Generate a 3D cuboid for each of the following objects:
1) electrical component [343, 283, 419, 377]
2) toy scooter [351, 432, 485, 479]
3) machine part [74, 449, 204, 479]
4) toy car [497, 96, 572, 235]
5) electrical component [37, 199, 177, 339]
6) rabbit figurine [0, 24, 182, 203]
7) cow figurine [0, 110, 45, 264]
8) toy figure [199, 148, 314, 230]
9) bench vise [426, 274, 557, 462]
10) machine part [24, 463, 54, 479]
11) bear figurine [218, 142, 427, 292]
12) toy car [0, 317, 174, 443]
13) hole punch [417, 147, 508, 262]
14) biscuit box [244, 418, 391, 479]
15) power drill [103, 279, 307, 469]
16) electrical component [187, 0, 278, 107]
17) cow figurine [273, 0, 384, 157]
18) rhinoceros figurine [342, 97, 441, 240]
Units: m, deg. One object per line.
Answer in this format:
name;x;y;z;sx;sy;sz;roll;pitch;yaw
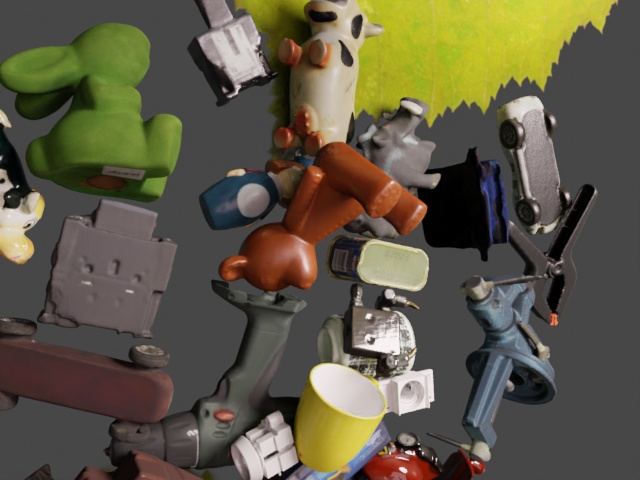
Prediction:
electrical component;0.069;0.101;0.609;0.078;0.045;0.102;18;58;-14
toy scooter;0.135;0.308;0.697;0.135;0.075;0.183;-43;110;8
machine part;-0.166;0.320;0.495;0.201;0.087;0.201;36;73;-19
toy car;0.309;-0.105;0.779;0.073;0.056;0.201;-21;103;-16
electrical component;-0.215;0.027;0.555;0.115;0.058;0.134;14;87;-25
rabbit figurine;-0.220;-0.134;0.533;0.159;0.121;0.170;2;73;-17
cow figurine;-0.313;-0.061;0.505;0.098;0.068;0.167;-44;109;-22
toy figure;-0.061;-0.057;0.621;0.154;0.058;0.064;-24;140;-22
bench vise;0.238;0.168;0.714;0.240;0.129;0.223;-56;132;-31
machine part;-0.317;0.293;0.533;0.139;0.039;0.084;-32;110;-21
bear figurine;-0.004;-0.004;0.573;0.196;0.132;0.120;-52;149;6
toy car;-0.244;0.135;0.530;0.202;0.053;0.089;12;90;2
hole punch;0.202;-0.049;0.707;0.092;0.116;0.142;-10;97;-31
biscuit box;-0.011;0.273;0.652;0.203;0.063;0.059;-35;105;-19
power drill;-0.102;0.152;0.598;0.232;0.086;0.207;11;84;-25
electrical component;-0.107;-0.217;0.596;0.075;0.048;0.119;-35;105;-19
cow figurine;0.013;-0.198;0.622;0.127;0.086;0.194;-16;113;-55
rhinoceros figurine;0.086;-0.089;0.678;0.112;0.073;0.190;32;81;-11
